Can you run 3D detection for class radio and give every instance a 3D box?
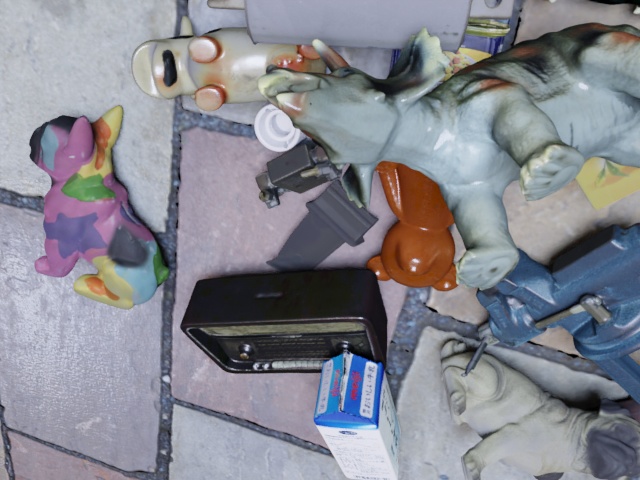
[{"bbox_3d":[-0.035,0.103,0.648,0.230,0.073,0.131,-4,139,19],"label":"radio"}]

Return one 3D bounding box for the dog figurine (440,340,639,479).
[{"bbox_3d":[0.242,0.183,0.598,0.191,0.121,0.172,-13,78,7],"label":"dog figurine"}]

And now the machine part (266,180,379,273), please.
[{"bbox_3d":[-0.001,-0.002,0.629,0.084,0.039,0.139,41,118,-12],"label":"machine part"}]

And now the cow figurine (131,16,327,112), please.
[{"bbox_3d":[-0.090,-0.175,0.532,0.195,0.127,0.085,-2,117,2],"label":"cow figurine"}]

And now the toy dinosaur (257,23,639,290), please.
[{"bbox_3d":[0.163,-0.096,0.379,0.405,0.192,0.131,-16,140,-9],"label":"toy dinosaur"}]

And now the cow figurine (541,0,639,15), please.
[{"bbox_3d":[0.230,-0.226,0.433,0.168,0.068,0.098,-3,121,19],"label":"cow figurine"}]

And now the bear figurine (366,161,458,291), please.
[{"bbox_3d":[0.101,-0.023,0.539,0.120,0.132,0.195,14,113,12],"label":"bear figurine"}]

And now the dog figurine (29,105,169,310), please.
[{"bbox_3d":[-0.259,-0.045,0.645,0.192,0.108,0.219,24,118,4],"label":"dog figurine"}]

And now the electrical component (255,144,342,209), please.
[{"bbox_3d":[-0.023,-0.066,0.574,0.102,0.078,0.045,-20,71,19],"label":"electrical component"}]

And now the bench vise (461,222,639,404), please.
[{"bbox_3d":[0.286,0.097,0.551,0.240,0.129,0.223,43,122,-2],"label":"bench vise"}]

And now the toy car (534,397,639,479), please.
[{"bbox_3d":[0.325,0.226,0.639,0.202,0.053,0.089,-22,103,20],"label":"toy car"}]

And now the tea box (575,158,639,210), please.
[{"bbox_3d":[0.292,-0.107,0.455,0.170,0.098,0.068,-32,103,29],"label":"tea box"}]

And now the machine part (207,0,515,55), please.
[{"bbox_3d":[0.029,-0.191,0.425,0.243,0.079,0.079,4,118,2],"label":"machine part"}]
